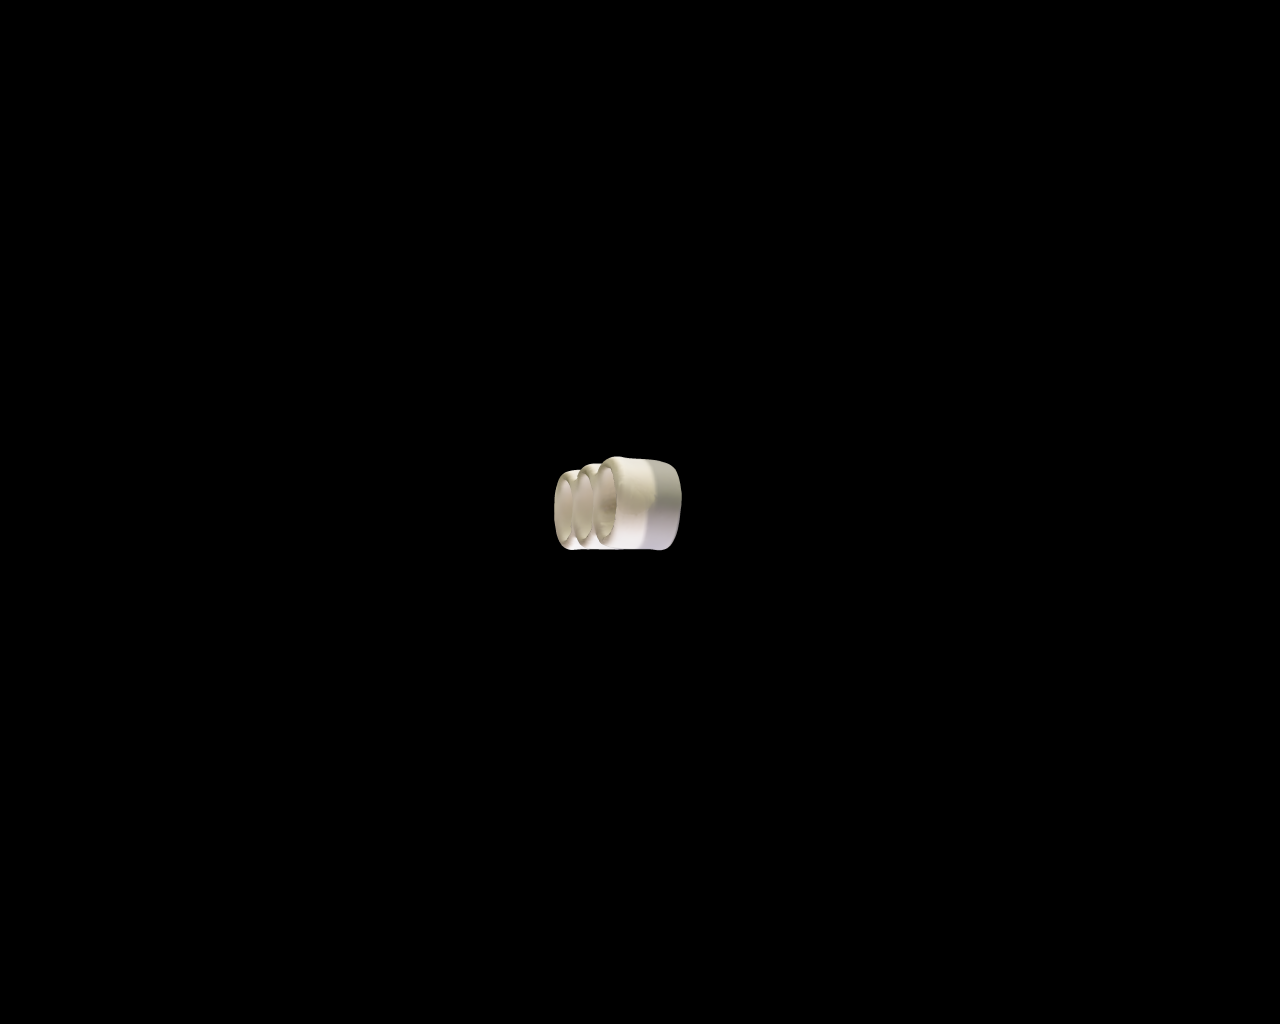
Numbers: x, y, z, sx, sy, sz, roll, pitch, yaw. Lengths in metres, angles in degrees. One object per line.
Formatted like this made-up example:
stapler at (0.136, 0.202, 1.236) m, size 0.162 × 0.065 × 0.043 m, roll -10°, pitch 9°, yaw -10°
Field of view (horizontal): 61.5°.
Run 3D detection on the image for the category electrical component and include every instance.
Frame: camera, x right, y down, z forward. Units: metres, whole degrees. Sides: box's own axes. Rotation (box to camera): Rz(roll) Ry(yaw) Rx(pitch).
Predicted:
electrical component at (0.001, -0.003, 0.650) m, size 0.074 × 0.052 × 0.138 m, roll 1°, pitch -2°, yaw -19°
